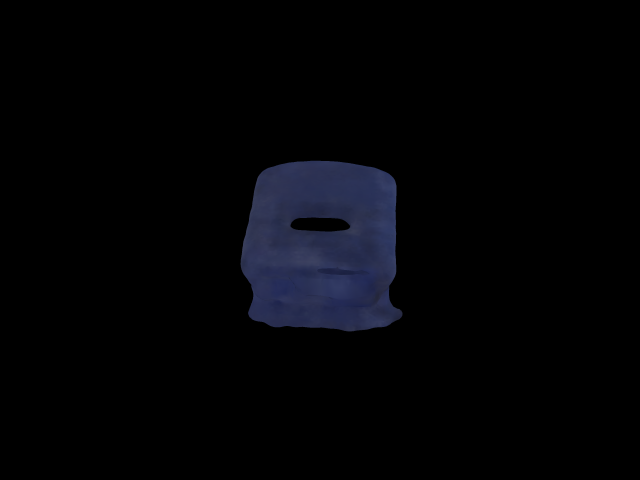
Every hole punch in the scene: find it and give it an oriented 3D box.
[{"bbox_3d":[0.004,0.001,0.400,0.108,0.091,0.101,2,27,4],"label":"hole punch"}]
